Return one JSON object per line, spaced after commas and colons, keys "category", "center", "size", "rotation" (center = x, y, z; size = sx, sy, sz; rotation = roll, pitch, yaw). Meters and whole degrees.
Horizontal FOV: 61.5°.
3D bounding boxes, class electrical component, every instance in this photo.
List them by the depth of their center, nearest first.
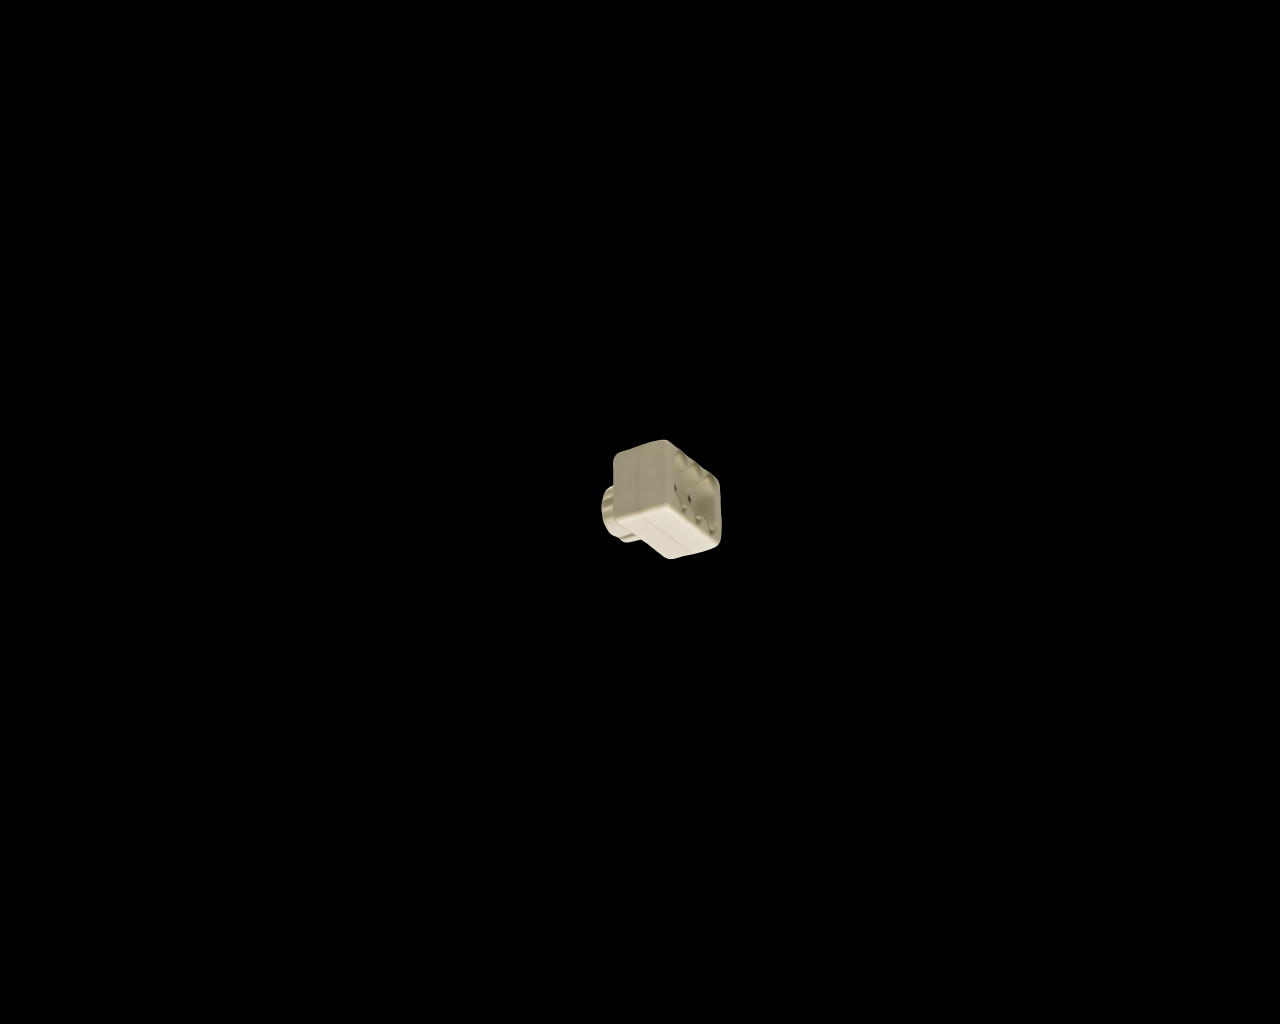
{"category": "electrical component", "center": [0.001, -0.003, 0.650], "size": [0.076, 0.047, 0.065], "rotation": [-15, -31, 28]}
